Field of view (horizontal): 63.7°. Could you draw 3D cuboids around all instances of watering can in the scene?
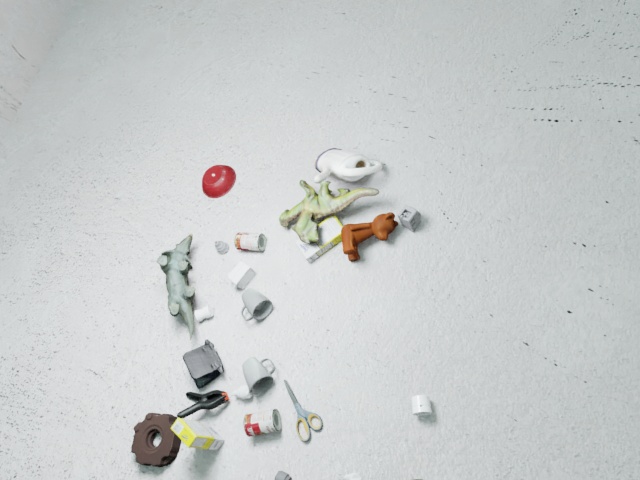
[{"bbox_3d":[0.063,-0.263,1.858,0.350,0.102,0.226,-15,25,-37],"label":"watering can"}]

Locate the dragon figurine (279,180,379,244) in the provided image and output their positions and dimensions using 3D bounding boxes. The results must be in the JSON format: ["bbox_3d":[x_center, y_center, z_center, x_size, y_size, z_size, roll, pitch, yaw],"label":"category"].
[{"bbox_3d":[0.006,-0.093,1.843,0.411,0.120,0.246,7,70,41],"label":"dragon figurine"}]

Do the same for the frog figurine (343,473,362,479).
[{"bbox_3d":[0.115,0.724,1.408,0.137,0.120,0.163,13,56,-9],"label":"frog figurine"}]
